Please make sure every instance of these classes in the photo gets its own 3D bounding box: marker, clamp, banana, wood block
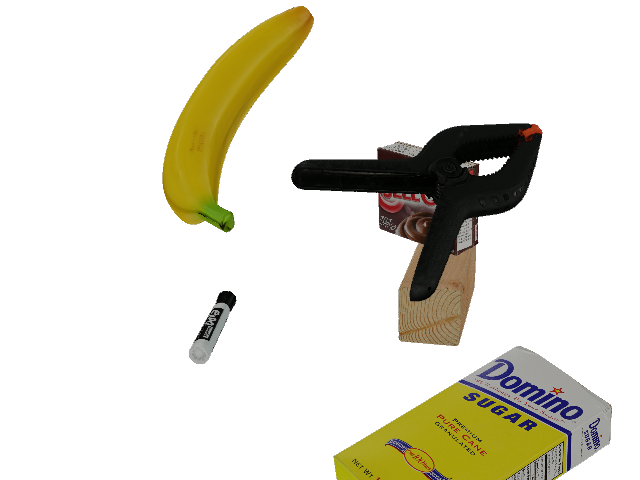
[{"bbox_3d":[-0.100,0.079,1.008,0.020,0.020,0.121,0,23,9],"label":"marker"},{"bbox_3d":[0.104,-0.037,0.859,0.209,0.036,0.165,-21,52,-21],"label":"clamp"},{"bbox_3d":[-0.058,-0.077,0.681,0.070,0.197,0.037,3,-38,19],"label":"banana"},{"bbox_3d":[0.180,0.073,1.622,0.091,0.090,0.206,4,22,13],"label":"wood block"}]

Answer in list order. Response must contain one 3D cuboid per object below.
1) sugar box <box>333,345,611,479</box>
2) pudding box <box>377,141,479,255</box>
[{"bbox_3d":[0.107,0.144,0.740,0.176,0.048,0.093,-29,40,-24],"label":"sugar box"},{"bbox_3d":[0.107,-0.044,1.076,0.039,0.090,0.114,-23,30,-38],"label":"pudding box"}]
